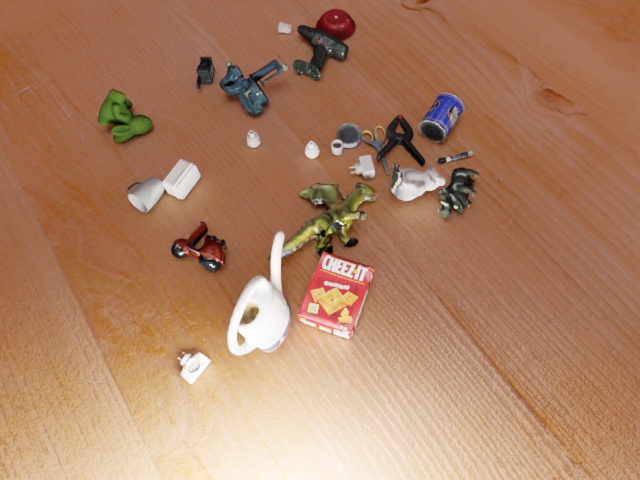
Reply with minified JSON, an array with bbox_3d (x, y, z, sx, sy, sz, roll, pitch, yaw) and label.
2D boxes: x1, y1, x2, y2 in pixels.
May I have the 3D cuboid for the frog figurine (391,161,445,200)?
[{"bbox_3d":[0.312,-0.182,1.643,0.159,0.121,0.139,9,19,-7],"label":"frog figurine"}]

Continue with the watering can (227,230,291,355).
[{"bbox_3d":[-0.143,0.164,1.426,0.104,0.220,0.354,12,62,28],"label":"watering can"}]

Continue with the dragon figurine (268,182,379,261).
[{"bbox_3d":[0.005,-0.082,1.628,0.411,0.119,0.248,-17,47,-8],"label":"dragon figurine"}]
